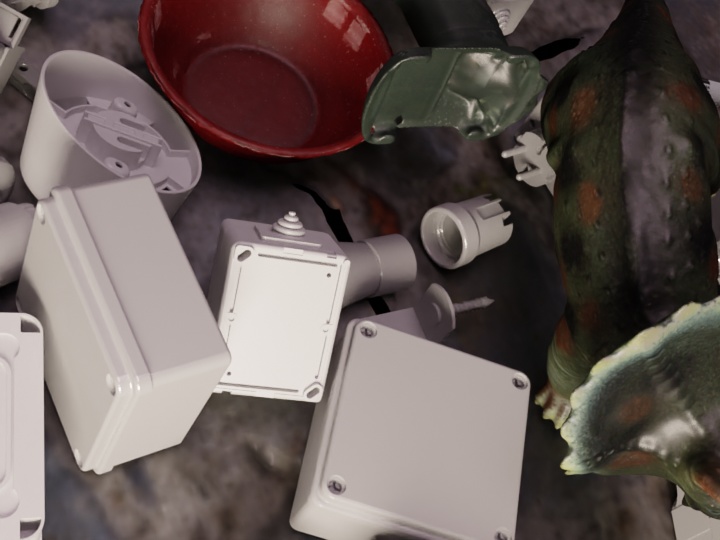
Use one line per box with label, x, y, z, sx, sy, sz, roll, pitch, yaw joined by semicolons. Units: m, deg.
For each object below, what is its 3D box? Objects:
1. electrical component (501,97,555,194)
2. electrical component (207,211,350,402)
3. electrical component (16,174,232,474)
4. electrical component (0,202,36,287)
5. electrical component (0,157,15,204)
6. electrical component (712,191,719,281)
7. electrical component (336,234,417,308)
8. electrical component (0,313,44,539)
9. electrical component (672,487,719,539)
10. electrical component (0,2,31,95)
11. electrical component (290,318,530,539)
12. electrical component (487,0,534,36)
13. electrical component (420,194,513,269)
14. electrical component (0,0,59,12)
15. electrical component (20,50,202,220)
electrical component;0.130;-0.078;0.723;0.077;0.047;0.065;-19;69;-29
electrical component;-0.047;0.013;0.568;0.062;0.096;0.061;8;15;-17
electrical component;-0.119;0.028;0.524;0.056;0.108;0.108;-15;68;-31
electrical component;-0.181;-0.016;0.568;0.040;0.040;0.078;47;38;10
electrical component;-0.219;-0.055;0.573;0.062;0.048;0.048;43;55;14
electrical component;0.293;-0.058;0.740;0.060;0.105;0.186;35;55;1
electrical component;0.000;0.000;0.630;0.065;0.044;0.044;-11;66;-32
electrical component;-0.187;0.081;0.496;0.078;0.057;0.113;2;60;-21
electrical component;0.219;0.142;0.622;0.050;0.055;0.089;8;59;-17
electrical component;-0.256;-0.133;0.585;0.121;0.063;0.078;29;97;-4
electrical component;0.029;0.096;0.574;0.109;0.056;0.108;19;56;-10
electrical component;0.090;-0.212;0.778;0.061;0.061;0.096;-15;67;-28
electrical component;0.068;-0.026;0.673;0.046;0.040;0.040;-21;70;-37
electrical component;-0.213;-0.191;0.635;0.051;0.080;0.080;-22;71;-25
electrical component;-0.136;-0.067;0.591;0.099;0.064;0.099;23;36;-17
